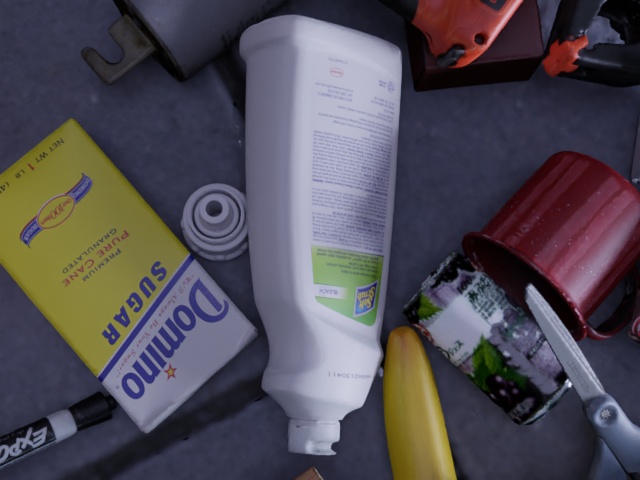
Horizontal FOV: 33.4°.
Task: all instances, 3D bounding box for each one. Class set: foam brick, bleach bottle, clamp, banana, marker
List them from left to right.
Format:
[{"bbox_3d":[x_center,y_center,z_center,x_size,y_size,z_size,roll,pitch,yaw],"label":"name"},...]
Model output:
[{"bbox_3d":[-0.177,0.120,0.632,0.120,0.020,0.020,-23,83,-26],"label":"marker"},{"bbox_3d":[-0.004,0.001,0.640,0.102,0.068,0.251,8,81,-35],"label":"bleach bottle"},{"bbox_3d":[0.068,0.151,0.628,0.037,0.070,0.198,-5,63,-15],"label":"banana"},{"bbox_3d":[0.097,-0.129,0.679,0.078,0.053,0.051,-6,82,-3],"label":"foam brick"},{"bbox_3d":[0.202,-0.154,0.675,0.171,0.039,0.120,-20,73,-28],"label":"clamp"}]

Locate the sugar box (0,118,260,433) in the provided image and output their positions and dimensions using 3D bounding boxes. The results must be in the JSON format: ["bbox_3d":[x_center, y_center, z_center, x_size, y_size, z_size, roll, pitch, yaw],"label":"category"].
[{"bbox_3d":[-0.127,0.022,0.654,0.093,0.048,0.176,-42,84,-7],"label":"sugar box"}]

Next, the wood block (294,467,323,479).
[{"bbox_3d":[-0.053,0.234,0.587,0.206,0.090,0.090,-36,44,-6],"label":"wood block"}]

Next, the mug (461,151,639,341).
[{"bbox_3d":[0.155,0.009,0.648,0.081,0.093,0.117,-46,107,-12],"label":"mug"}]

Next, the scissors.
[{"bbox_3d":[0.156,0.118,0.625,0.201,0.016,0.096,39,95,-21],"label":"scissors"}]

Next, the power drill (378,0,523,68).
[{"bbox_3d":[0.049,-0.205,0.617,0.187,0.057,0.184,35,88,-4],"label":"power drill"}]

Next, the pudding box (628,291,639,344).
[{"bbox_3d":[0.230,0.020,0.643,0.039,0.089,0.113,14,81,38],"label":"pudding box"}]
